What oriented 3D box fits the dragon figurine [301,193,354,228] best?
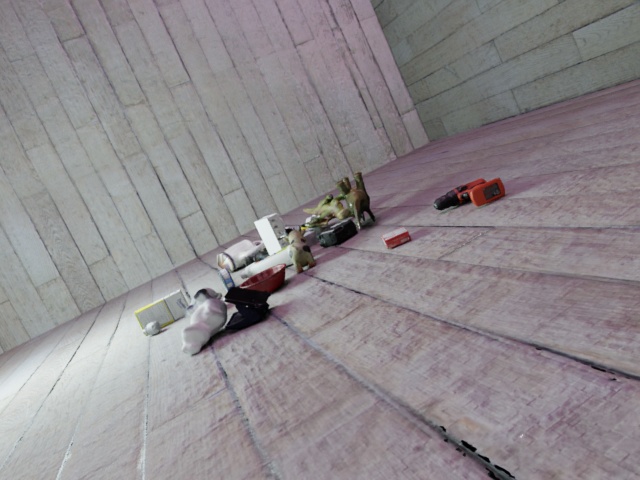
[{"bbox_3d":[0.007,-0.115,2.277,0.408,0.121,0.246,-9,15,42],"label":"dragon figurine"}]

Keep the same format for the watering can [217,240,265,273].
[{"bbox_3d":[-0.381,0.067,2.404,0.227,0.103,0.346,-30,12,-29],"label":"watering can"}]

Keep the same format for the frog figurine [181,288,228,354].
[{"bbox_3d":[-0.307,0.232,1.373,0.136,0.163,0.121,-36,-50,18],"label":"frog figurine"}]
